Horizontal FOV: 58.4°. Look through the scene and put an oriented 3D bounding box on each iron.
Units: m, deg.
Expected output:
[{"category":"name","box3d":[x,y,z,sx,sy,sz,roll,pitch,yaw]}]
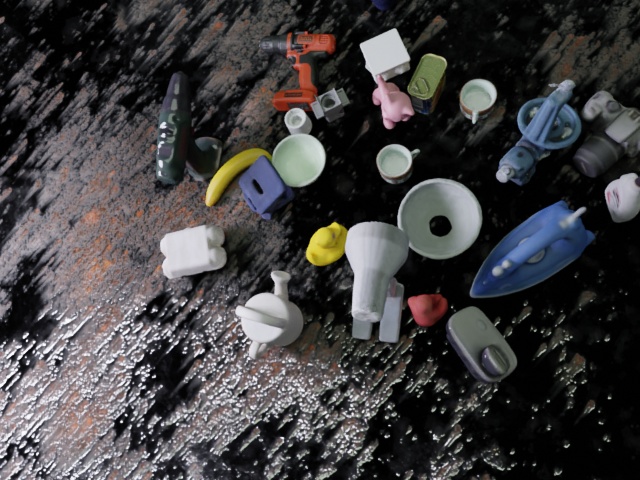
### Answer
[{"category":"iron","box3d":[0.395,0.025,1.088,0.258,0.142,0.118,-37,72,2]}]

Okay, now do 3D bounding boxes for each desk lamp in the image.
[{"category":"desk lamp","box3d":[0.109,0.086,1.098,0.117,0.214,0.203,3,78,13]}]

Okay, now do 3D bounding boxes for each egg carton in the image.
[{"category":"egg carton","box3d":[-0.280,0.025,1.273,0.150,0.069,0.107,-13,74,9]}]

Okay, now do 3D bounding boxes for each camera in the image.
[{"category":"camera","box3d":[0.557,-0.203,1.128,0.137,0.101,0.143,-44,72,0]}]

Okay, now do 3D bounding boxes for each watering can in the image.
[{"category":"watering can","box3d":[-0.104,0.149,1.140,0.100,0.194,0.173,-4,76,12]}]

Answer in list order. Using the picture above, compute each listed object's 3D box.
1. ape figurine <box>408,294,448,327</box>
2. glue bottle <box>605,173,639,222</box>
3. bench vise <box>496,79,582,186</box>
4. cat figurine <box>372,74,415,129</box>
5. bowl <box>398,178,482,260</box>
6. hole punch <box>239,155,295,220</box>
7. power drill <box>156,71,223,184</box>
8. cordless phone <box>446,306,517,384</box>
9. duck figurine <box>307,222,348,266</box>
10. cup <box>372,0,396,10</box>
[{"category":"ape figurine","box3d":[0.210,0.131,1.129,0.077,0.092,0.076,23,83,17]},{"category":"glue bottle","box3d":[0.572,-0.089,1.059,0.037,0.173,0.078,-14,74,9]},{"category":"bench vise","box3d":[0.427,-0.199,1.093,0.121,0.220,0.207,22,83,17]},{"category":"cat figurine","box3d":[0.155,-0.299,1.230,0.067,0.118,0.127,-27,73,5]},{"category":"bowl","box3d":[0.244,-0.036,1.170,0.167,0.075,0.167,-3,76,12]},{"category":"hole punch","box3d":[-0.122,-0.115,1.261,0.101,0.091,0.108,-36,72,2]},{"category":"power drill","box3d":[-0.291,-0.222,1.261,0.075,0.209,0.230,6,78,14]},{"category":"cordless phone","box3d":[0.296,0.190,1.047,0.094,0.185,0.147,-38,72,2]},{"category":"duck figurine","box3d":[0.011,0.004,1.206,0.104,0.086,0.077,-44,72,0]},{"category":"cup","box3d":[0.132,-0.578,1.313,0.117,0.095,0.092,22,82,16]}]
